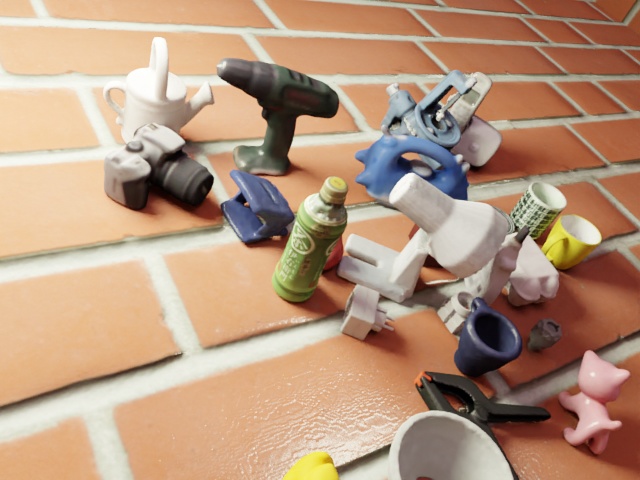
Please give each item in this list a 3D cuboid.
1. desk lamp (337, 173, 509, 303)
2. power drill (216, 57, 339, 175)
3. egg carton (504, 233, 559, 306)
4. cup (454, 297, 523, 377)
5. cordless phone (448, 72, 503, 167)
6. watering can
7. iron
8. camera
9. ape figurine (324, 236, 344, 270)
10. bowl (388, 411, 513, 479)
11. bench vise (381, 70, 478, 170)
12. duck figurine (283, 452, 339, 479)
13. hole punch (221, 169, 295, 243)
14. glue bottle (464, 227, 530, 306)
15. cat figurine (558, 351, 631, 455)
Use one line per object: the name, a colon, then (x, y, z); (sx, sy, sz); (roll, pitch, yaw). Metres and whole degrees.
desk lamp: (0.159, 0.002, 0.911); (0.203, 0.213, 0.118); (23, 43, -3)
power drill: (-0.088, -0.216, 1.015); (0.230, 0.208, 0.075); (-2, 49, -27)
egg carton: (0.371, 0.053, 1.066); (0.107, 0.069, 0.150); (-6, 51, -29)
cup: (0.244, 0.157, 0.886); (0.092, 0.095, 0.117); (5, 46, -20)
cordless phone: (0.354, -0.270, 1.290); (0.147, 0.185, 0.094); (34, 43, 10)
watering can: (-0.270, -0.250, 0.975); (0.173, 0.194, 0.100); (-17, 57, -36)
iron: (0.202, -0.137, 1.121); (0.259, 0.141, 0.118); (14, 44, -12)
camera: (-0.249, -0.113, 0.918); (0.136, 0.100, 0.143); (32, 43, 7)
ape figurine: (0.009, 0.003, 0.930); (0.076, 0.092, 0.077); (12, 44, -14)
bowl: (0.152, 0.305, 0.712); (0.168, 0.074, 0.167); (13, 44, -13)
bench vise: (0.226, -0.280, 1.215); (0.207, 0.219, 0.122); (32, 43, 8)
duck figurine: (-0.003, 0.285, 0.652); (0.077, 0.086, 0.104); (23, 43, -3)
hole punch: (-0.099, -0.064, 0.946); (0.101, 0.091, 0.108); (-14, 55, -34)
glue bottle: (0.304, 0.041, 0.970); (0.037, 0.173, 0.078); (12, 44, -13)
cat figurine: (0.424, 0.240, 0.870); (0.067, 0.117, 0.128); (18, 43, -8)
